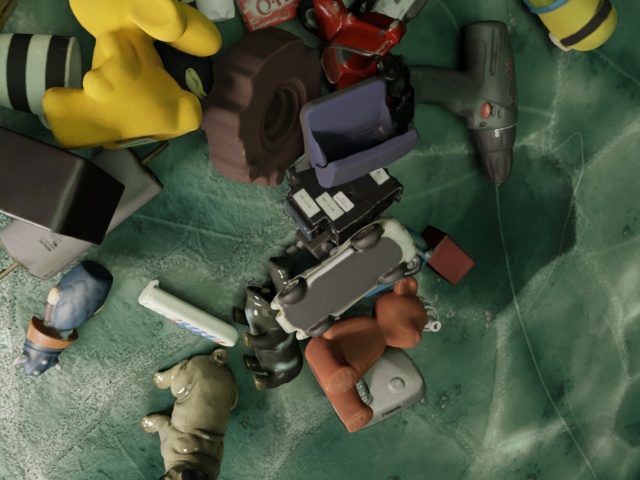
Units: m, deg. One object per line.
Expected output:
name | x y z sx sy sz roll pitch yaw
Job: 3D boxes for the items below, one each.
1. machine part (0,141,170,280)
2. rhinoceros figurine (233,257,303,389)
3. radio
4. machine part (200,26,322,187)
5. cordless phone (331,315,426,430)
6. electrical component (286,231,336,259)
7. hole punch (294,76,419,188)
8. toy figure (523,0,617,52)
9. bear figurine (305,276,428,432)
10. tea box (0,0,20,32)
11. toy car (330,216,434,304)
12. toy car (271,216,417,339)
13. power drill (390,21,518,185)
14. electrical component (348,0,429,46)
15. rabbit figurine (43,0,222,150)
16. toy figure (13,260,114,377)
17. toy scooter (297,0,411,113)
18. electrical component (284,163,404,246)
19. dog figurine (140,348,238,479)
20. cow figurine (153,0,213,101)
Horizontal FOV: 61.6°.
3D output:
machine part | -0.268 -0.035 0.609 0.243 0.079 0.079 -39 117 -6
rhinoceros figurine | -0.059 0.117 0.747 0.112 0.073 0.190 -8 110 -18
radio | -0.312 -0.068 0.507 0.230 0.131 0.073 22 83 1
machine part | -0.059 -0.148 0.616 0.179 0.056 0.179 -46 150 -37
cordless phone | 0.068 0.181 0.825 0.147 0.089 0.184 -21 95 -14
electrical component | -0.002 -0.002 0.735 0.094 0.063 0.021 -38 125 -5
hole punch | 0.045 -0.107 0.619 0.142 0.092 0.115 -26 156 -8
toy figure | 0.339 -0.336 0.748 0.180 0.089 0.082 39 98 -30
bear figurine | 0.084 0.147 0.745 0.196 0.132 0.120 -25 124 -12
tea box | -0.312 -0.265 0.505 0.068 0.098 0.169 31 93 -28
toy car | 0.070 0.018 0.760 0.162 0.109 0.103 -26 92 2
toy car | 0.030 0.050 0.681 0.202 0.056 0.073 -37 104 7
power drill | 0.188 -0.179 0.743 0.207 0.086 0.231 -8 108 -17
electrical component | 0.096 -0.314 0.680 0.074 0.048 0.119 30 94 -28
rabbit figurine | -0.183 -0.179 0.505 0.162 0.122 0.173 -12 93 21
toy figure | -0.310 0.096 0.650 0.064 0.058 0.154 36 97 -22
toy scooter | 0.057 -0.213 0.633 0.075 0.135 0.183 -52 133 -17
electrical component | 0.022 -0.062 0.697 0.134 0.115 0.058 -34 161 -8
dog figurine | -0.150 0.249 0.689 0.121 0.191 0.172 13 100 -25
cow figurine | -0.156 -0.212 0.585 0.068 0.098 0.167 -20 116 -10
